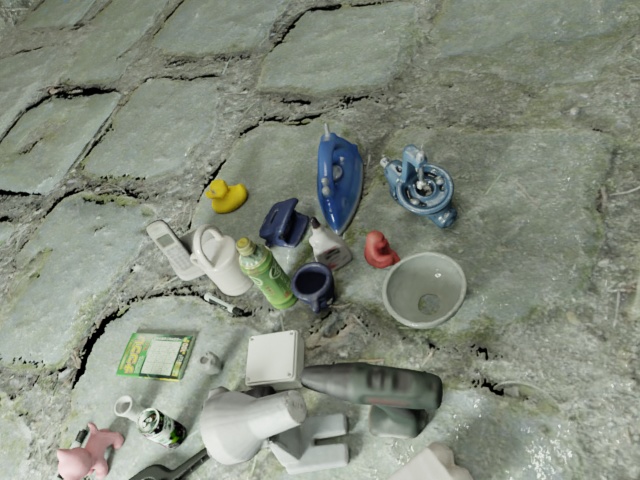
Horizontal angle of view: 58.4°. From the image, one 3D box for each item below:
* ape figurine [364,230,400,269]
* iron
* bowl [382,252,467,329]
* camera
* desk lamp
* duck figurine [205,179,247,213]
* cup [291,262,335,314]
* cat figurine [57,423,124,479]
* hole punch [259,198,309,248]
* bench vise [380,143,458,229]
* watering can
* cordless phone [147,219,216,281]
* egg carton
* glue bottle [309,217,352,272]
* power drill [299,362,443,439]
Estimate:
[{"bbox_3d":[0.127,0.014,1.232,0.076,0.092,0.078,-7,54,19],"label":"ape figurine"},{"bbox_3d":[0.031,-0.151,1.362,0.118,0.142,0.258,-9,53,17],"label":"iron"},{"bbox_3d":[0.211,0.110,1.137,0.167,0.075,0.167,-12,52,16],"label":"bowl"},{"bbox_3d":[-0.151,0.342,1.107,0.136,0.101,0.143,-20,50,9],"label":"camera"},{"bbox_3d":[-0.075,0.331,1.008,0.203,0.214,0.118,-14,51,13],"label":"desk lamp"},{"bbox_3d":[-0.250,-0.126,1.502,0.104,0.086,0.077,-25,50,5],"label":"duck figurine"},{"bbox_3d":[-0.002,0.117,1.211,0.091,0.095,0.117,-18,51,10],"label":"cup"},{"bbox_3d":[-0.480,0.437,1.168,0.067,0.118,0.128,4,58,26],"label":"cat figurine"},{"bbox_3d":[-0.095,-0.043,1.371,0.100,0.091,0.109,7,59,28],"label":"hole punch"},{"bbox_3d":[0.190,-0.131,1.228,0.206,0.220,0.121,22,67,34],"label":"bench vise"},{"bbox_3d":[-0.220,0.036,1.300,0.172,0.195,0.101,-20,50,9],"label":"watering can"},{"bbox_3d":[-0.314,0.004,1.370,0.147,0.185,0.094,-28,50,2],"label":"cordless phone"},{"bbox_3d":[0.173,0.411,0.937,0.150,0.070,0.107,-38,50,-6],"label":"egg carton"},{"bbox_3d":[0.011,0.004,1.236,0.078,0.174,0.037,-34,50,-3],"label":"glue bottle"},{"bbox_3d":[0.101,0.271,0.979,0.229,0.209,0.075,-5,54,21],"label":"power drill"}]
